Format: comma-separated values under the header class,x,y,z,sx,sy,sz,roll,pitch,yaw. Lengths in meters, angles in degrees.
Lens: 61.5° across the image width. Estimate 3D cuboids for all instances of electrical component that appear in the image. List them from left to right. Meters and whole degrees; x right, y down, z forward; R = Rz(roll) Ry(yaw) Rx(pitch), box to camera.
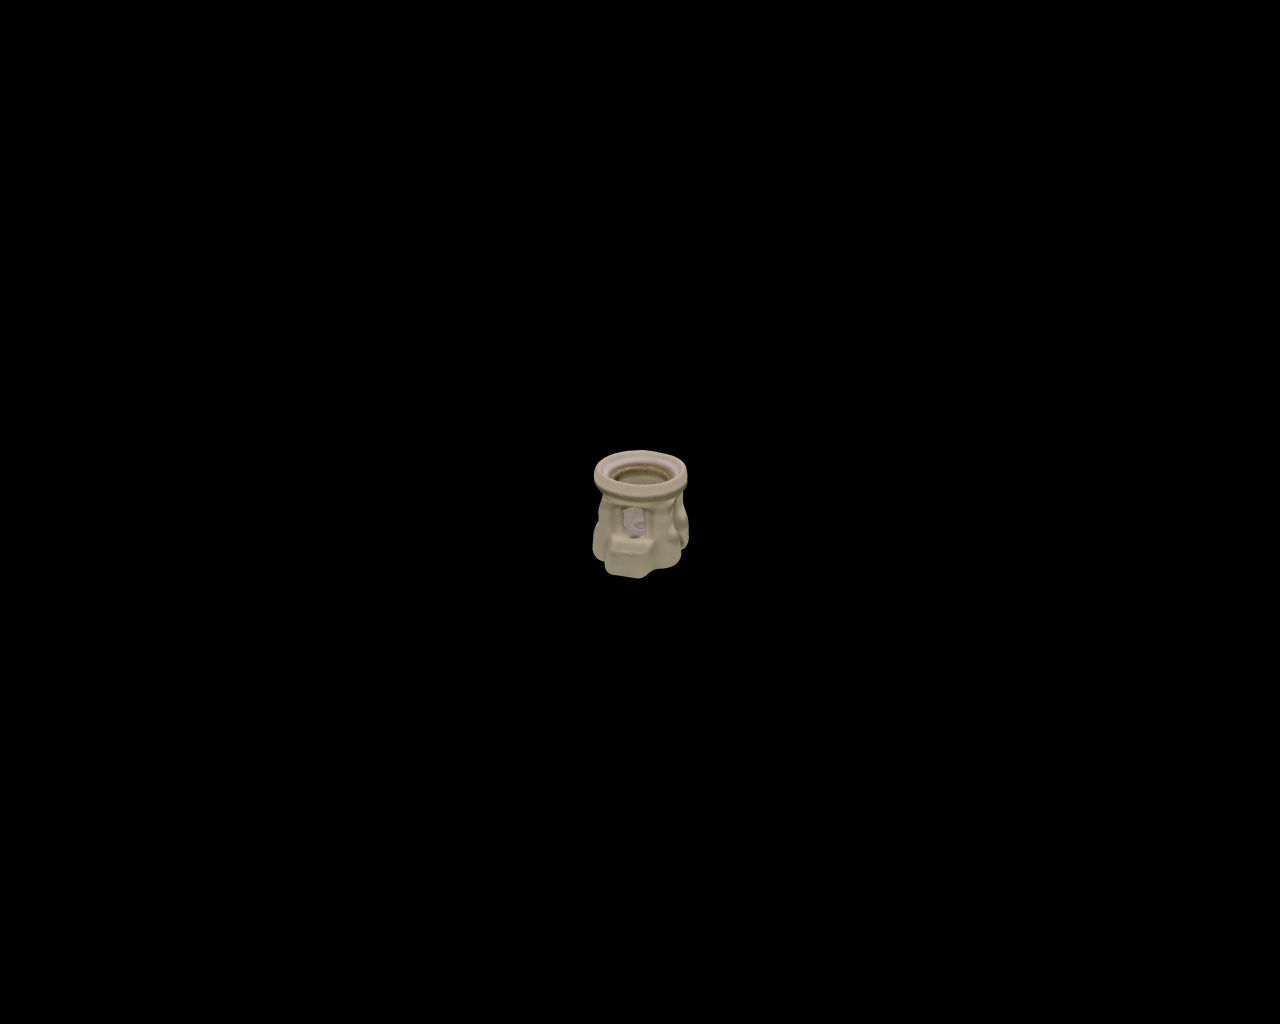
class,x,y,z,sx,sy,sz,roll,pitch,yaw
electrical component,0.001,-0.003,0.650,0.058,0.056,0.078,7,27,14
